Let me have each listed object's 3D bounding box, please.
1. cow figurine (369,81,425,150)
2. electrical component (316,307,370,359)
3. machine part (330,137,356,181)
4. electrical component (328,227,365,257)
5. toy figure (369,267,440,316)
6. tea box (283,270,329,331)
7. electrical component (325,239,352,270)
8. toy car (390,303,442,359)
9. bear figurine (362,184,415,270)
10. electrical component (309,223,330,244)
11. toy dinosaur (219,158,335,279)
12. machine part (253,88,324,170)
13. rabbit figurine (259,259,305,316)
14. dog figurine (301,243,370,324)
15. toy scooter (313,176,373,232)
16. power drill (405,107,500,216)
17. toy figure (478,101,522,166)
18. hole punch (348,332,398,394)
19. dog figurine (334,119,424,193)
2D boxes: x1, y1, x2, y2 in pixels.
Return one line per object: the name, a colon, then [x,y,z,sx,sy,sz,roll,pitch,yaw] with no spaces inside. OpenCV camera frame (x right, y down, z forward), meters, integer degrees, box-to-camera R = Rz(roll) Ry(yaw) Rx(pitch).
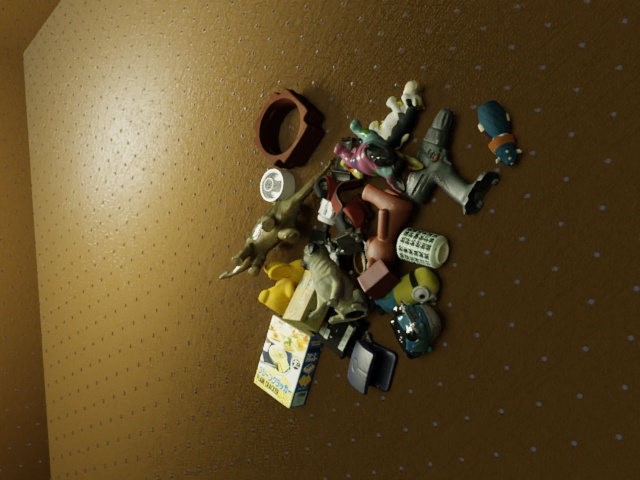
cow figurine: [0.209,-0.310,1.344,0.098,0.068,0.167,52,120,26]
electrical component: [0.051,0.230,1.422,0.134,0.058,0.114,38,107,37]
machine part: [0.067,-0.214,1.476,0.084,0.039,0.138,17,97,46]
electrical component: [0.068,0.006,1.355,0.102,0.045,0.078,-16,118,27]
toy figure: [0.202,0.125,1.291,0.180,0.082,0.089,-24,66,40]
tea box: [-0.018,0.151,1.429,0.098,0.068,0.169,-5,56,59]
electrical component: [0.035,0.035,1.460,0.119,0.048,0.074,14,97,52]
toy car: [0.226,0.197,1.240,0.103,0.161,0.109,-21,55,-10]
bear figurine: [0.155,-0.022,1.328,0.132,0.120,0.195,36,114,41]
electrical component: [-0.003,-0.005,1.520,0.063,0.021,0.094,17,97,41]
toy dinosaur: [-0.120,-0.049,1.517,0.471,0.105,0.199,-42,19,13]
machine part: [-0.094,-0.327,1.596,0.201,0.087,0.201,-54,55,20]
rabbit figurine: [-0.087,0.122,1.510,0.173,0.162,0.122,-52,17,-2]
dog figurine: [0.042,0.101,1.356,0.121,0.172,0.191,-31,51,32]
toy scooter: [0.081,-0.105,1.413,0.184,0.135,0.075,58,161,12]
power drill: [0.304,-0.168,1.238,0.208,0.086,0.232,38,111,33]
toy figure: [0.396,-0.231,1.181,0.064,0.058,0.154,-29,72,42]
hole punch: [0.115,0.314,1.339,0.116,0.092,0.142,18,100,44]
dog figurine: [0.150,-0.187,1.313,0.219,0.191,0.108,38,86,30]
